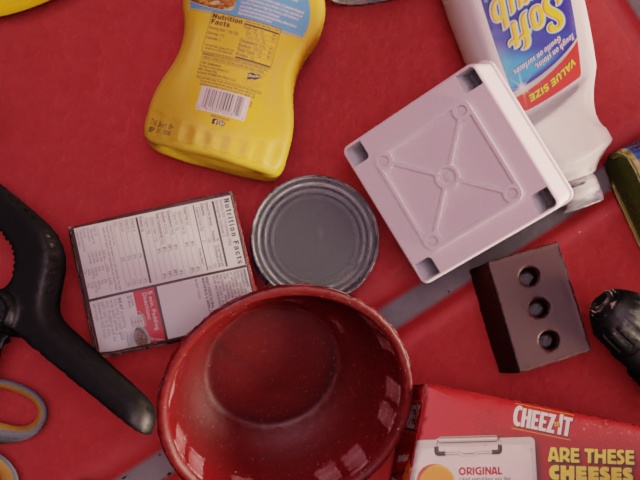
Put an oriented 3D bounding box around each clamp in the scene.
[{"bbox_3d":[-0.188,0.051,0.669,0.165,0.036,0.210,-13,71,10],"label":"clamp"}]

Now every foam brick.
[{"bbox_3d":[0.141,0.047,0.722,0.053,0.051,0.078,-16,85,-8],"label":"foam brick"}]

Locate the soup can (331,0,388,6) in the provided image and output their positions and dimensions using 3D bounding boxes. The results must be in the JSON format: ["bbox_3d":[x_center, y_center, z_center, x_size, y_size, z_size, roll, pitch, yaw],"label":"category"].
[{"bbox_3d":[0.030,-0.222,0.735,0.068,0.068,0.102,-9,84,-7],"label":"soup can"}]

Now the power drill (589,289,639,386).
[{"bbox_3d":[0.292,0.046,0.704,0.184,0.057,0.188,40,98,-17],"label":"power drill"}]

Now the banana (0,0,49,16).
[{"bbox_3d":[-0.180,-0.202,0.728,0.197,0.037,0.070,-43,70,-11],"label":"banana"}]

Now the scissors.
[{"bbox_3d":[-0.277,0.132,0.684,0.201,0.016,0.096,-3,83,-6],"label":"scissors"}]

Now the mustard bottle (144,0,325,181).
[{"bbox_3d":[-0.048,-0.142,0.721,0.096,0.058,0.191,15,82,1],"label":"mustard bottle"}]

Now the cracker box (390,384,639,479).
[{"bbox_3d":[0.120,0.213,0.690,0.164,0.072,0.213,12,81,-6],"label":"cracker box"}]

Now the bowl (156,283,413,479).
[{"bbox_3d":[-0.025,0.093,0.679,0.162,0.055,0.162,-4,111,-11],"label":"bowl"}]

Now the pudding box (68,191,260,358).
[{"bbox_3d":[-0.102,0.023,0.706,0.113,0.039,0.090,-12,85,-9],"label":"pudding box"}]

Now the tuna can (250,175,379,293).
[{"bbox_3d":[-0.005,0.001,0.721,0.086,0.034,0.086,1,83,-6],"label":"tuna can"}]

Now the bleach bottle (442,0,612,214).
[{"bbox_3d":[0.148,-0.143,0.742,0.102,0.068,0.251,-19,88,-8],"label":"bleach bottle"}]

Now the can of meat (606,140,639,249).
[{"bbox_3d":[0.259,-0.033,0.743,0.084,0.057,0.102,-24,86,-7],"label":"can of meat"}]
